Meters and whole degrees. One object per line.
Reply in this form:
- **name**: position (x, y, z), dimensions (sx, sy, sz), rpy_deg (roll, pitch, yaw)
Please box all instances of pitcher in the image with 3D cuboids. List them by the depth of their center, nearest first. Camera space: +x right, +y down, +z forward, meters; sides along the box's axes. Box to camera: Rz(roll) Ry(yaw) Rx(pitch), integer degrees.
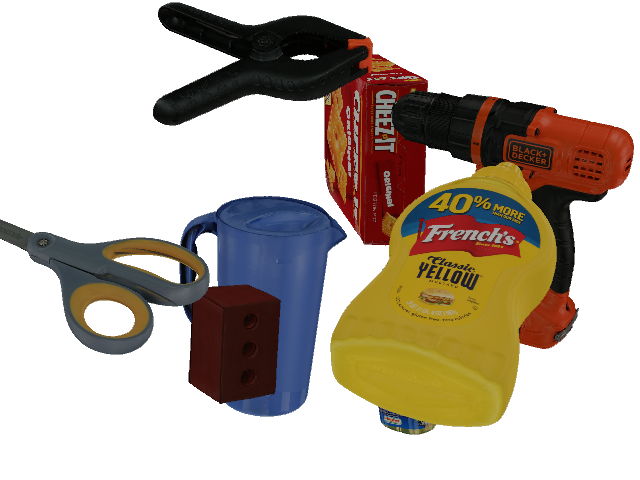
- **pitcher**: position (-0.071, 0.077, 1.244), dimensions (0.149, 0.243, 0.144), rpy_deg (21, 26, 37)

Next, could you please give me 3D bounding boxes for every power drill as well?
- **power drill**: position (0.136, -0.019, 0.822), dimensions (0.185, 0.188, 0.057), rpy_deg (16, 34, 26)

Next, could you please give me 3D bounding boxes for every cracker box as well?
- **cracker box**: position (0.054, -0.103, 1.126), dimensions (0.072, 0.164, 0.214), rpy_deg (-3, 17, -8)

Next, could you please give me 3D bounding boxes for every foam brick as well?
- **foam brick**: position (-0.067, 0.078, 0.823), dimensions (0.052, 0.078, 0.051), rpy_deg (-5, 14, -34)

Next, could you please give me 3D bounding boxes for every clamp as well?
- **clamp**: position (-0.049, -0.146, 0.817), dimensions (0.171, 0.120, 0.039), rpy_deg (-8, -30, -9)

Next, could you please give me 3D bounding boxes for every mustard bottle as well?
- **mustard bottle**: position (0.083, 0.016, 0.612), dimensions (0.096, 0.058, 0.191), rpy_deg (12, 43, 20)

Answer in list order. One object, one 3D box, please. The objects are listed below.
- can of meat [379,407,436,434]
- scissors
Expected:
- **can of meat**: position (0.088, 0.113, 0.957), dimensions (0.058, 0.084, 0.101), rpy_deg (7, 26, 31)
- **scissors**: position (-0.168, 0.019, 0.645), dimensions (0.202, 0.016, 0.096), rpy_deg (9, 44, 11)
